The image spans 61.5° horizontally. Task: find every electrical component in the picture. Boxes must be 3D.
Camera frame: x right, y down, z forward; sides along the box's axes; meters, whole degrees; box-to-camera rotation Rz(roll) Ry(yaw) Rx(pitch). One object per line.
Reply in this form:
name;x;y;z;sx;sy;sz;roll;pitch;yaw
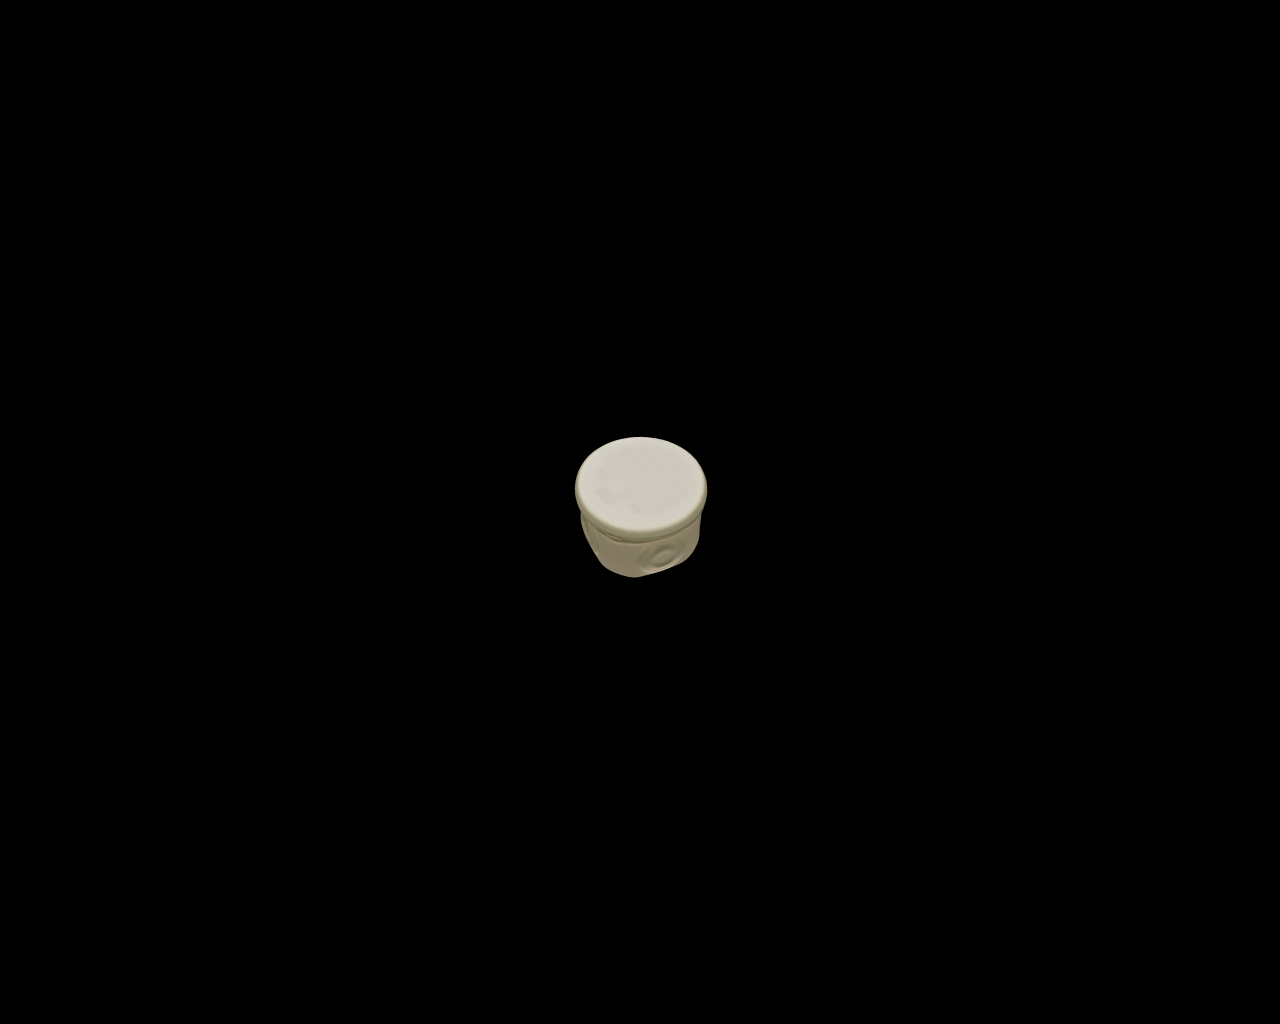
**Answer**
electrical component;0.001;-0.003;0.650;0.080;0.080;0.050;0;-41;0
